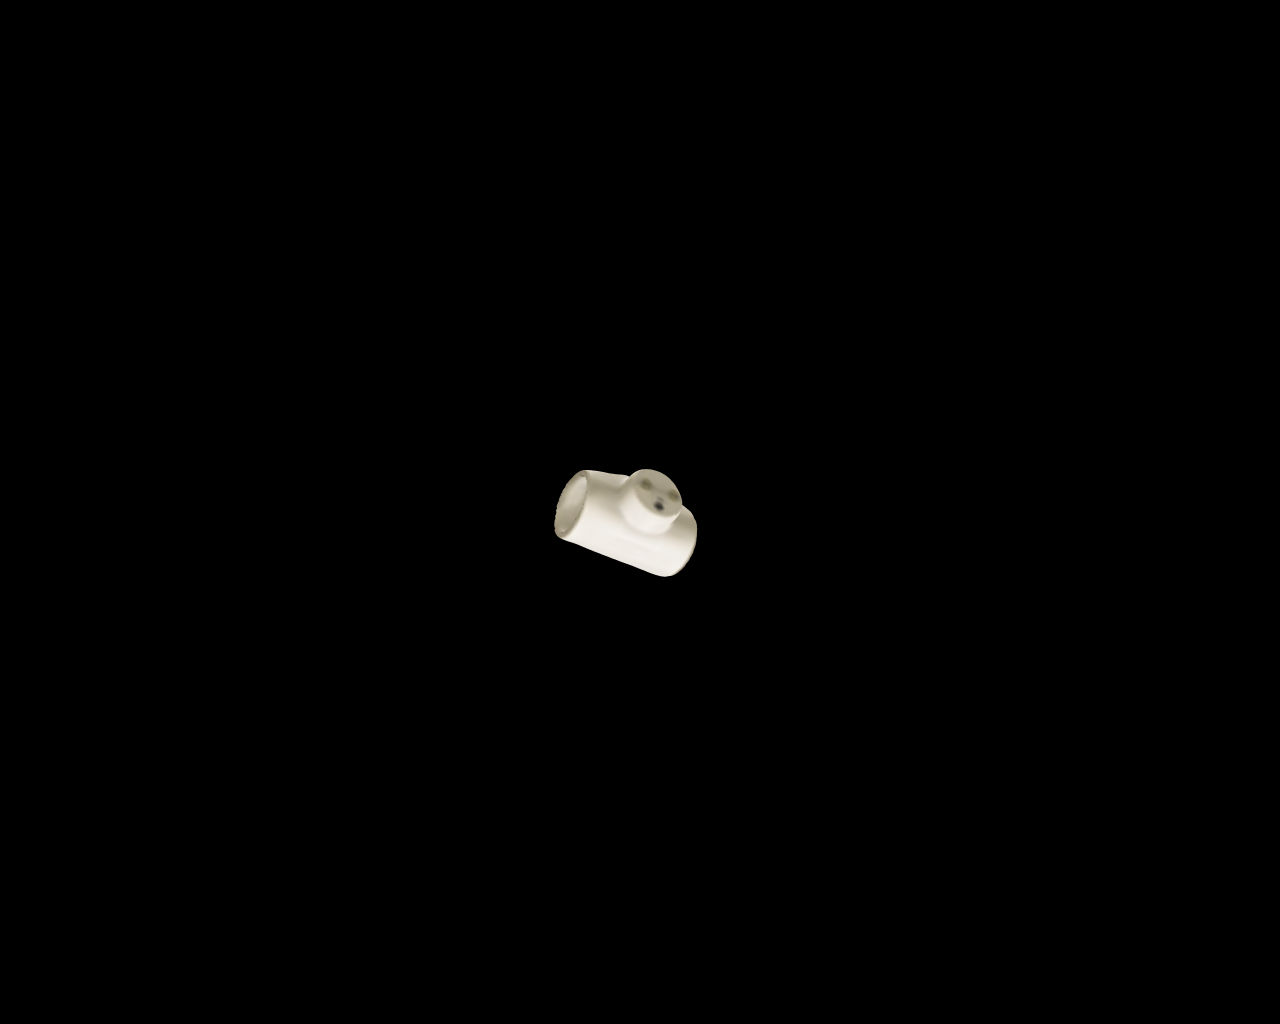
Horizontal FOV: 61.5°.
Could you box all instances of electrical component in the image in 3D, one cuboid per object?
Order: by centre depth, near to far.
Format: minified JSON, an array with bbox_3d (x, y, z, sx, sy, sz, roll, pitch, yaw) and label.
[{"bbox_3d":[0.001,-0.003,0.650,0.077,0.043,0.079,22,-45,-24],"label":"electrical component"}]
